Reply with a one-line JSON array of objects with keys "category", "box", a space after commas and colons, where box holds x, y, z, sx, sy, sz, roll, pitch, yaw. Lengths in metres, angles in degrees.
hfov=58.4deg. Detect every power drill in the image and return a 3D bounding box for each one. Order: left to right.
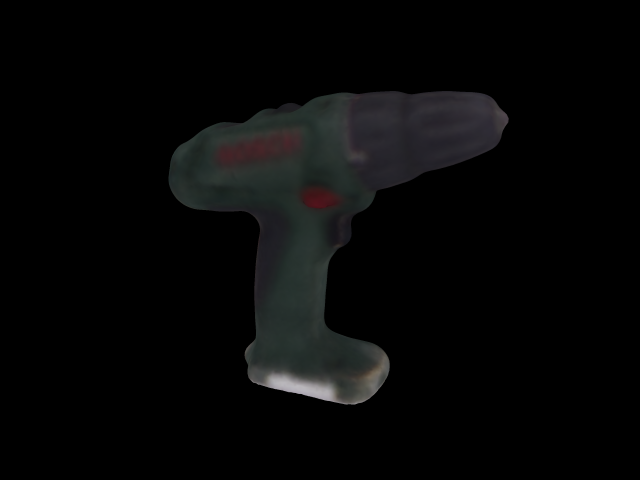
[{"category": "power drill", "box": [0.004, 0.001, 0.400, 0.229, 0.208, 0.076, 7, 20, 21]}]
